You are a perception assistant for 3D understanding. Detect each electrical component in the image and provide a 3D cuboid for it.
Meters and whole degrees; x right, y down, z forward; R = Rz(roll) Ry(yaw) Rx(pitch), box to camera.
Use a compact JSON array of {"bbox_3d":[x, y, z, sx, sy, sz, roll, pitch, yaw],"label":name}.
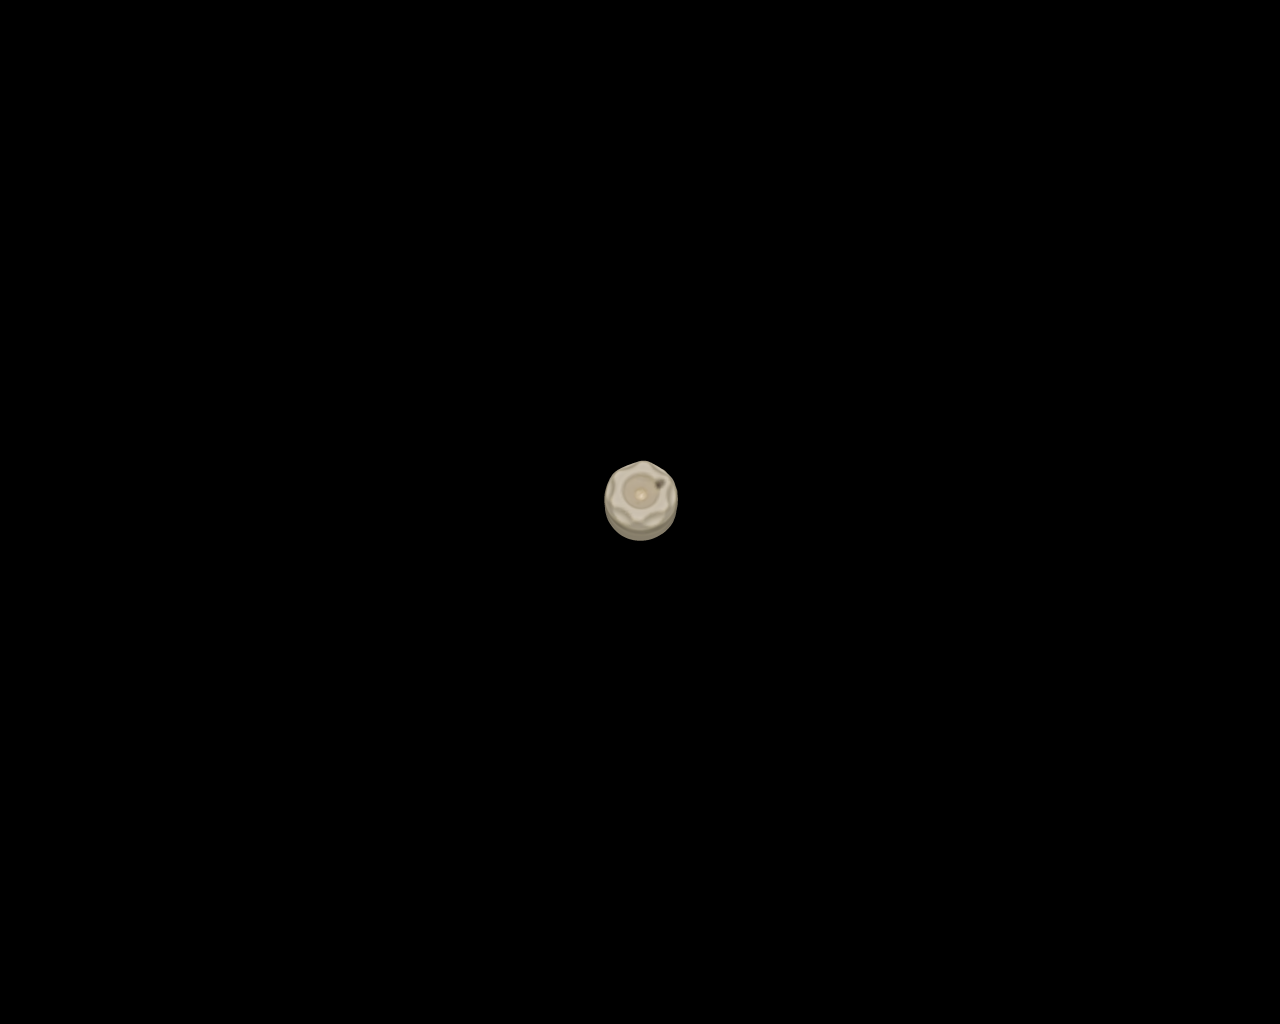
[{"bbox_3d":[0.001,-0.003,0.650,0.043,0.043,0.062,0,-19,0],"label":"electrical component"}]
